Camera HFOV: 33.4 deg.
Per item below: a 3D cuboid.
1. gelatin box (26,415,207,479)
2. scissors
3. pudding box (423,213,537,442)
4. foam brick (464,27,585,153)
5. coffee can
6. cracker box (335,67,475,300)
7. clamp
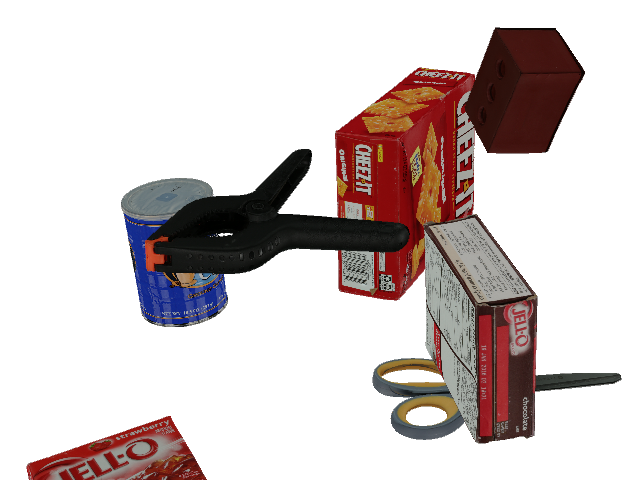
[{"bbox_3d":[-0.113,0.140,0.599,0.089,0.030,0.073,-16,28,-20],"label":"gelatin box"},{"bbox_3d":[0.140,0.128,0.851,0.202,0.016,0.096,5,34,8],"label":"scissors"},{"bbox_3d":[0.090,0.048,0.615,0.039,0.090,0.113,-7,26,-9],"label":"pudding box"},{"bbox_3d":[0.145,-0.107,0.768,0.051,0.053,0.078,-5,-41,-19],"label":"foam brick"},{"bbox_3d":[-0.164,0.013,1.213,0.103,0.140,0.103,-5,26,2],"label":"coffee can"},{"bbox_3d":[0.089,-0.061,1.046,0.072,0.164,0.213,10,28,25],"label":"cracker box"},{"bbox_3d":[-0.053,-0.020,0.899,0.209,0.036,0.165,-13,35,-22],"label":"clamp"}]
